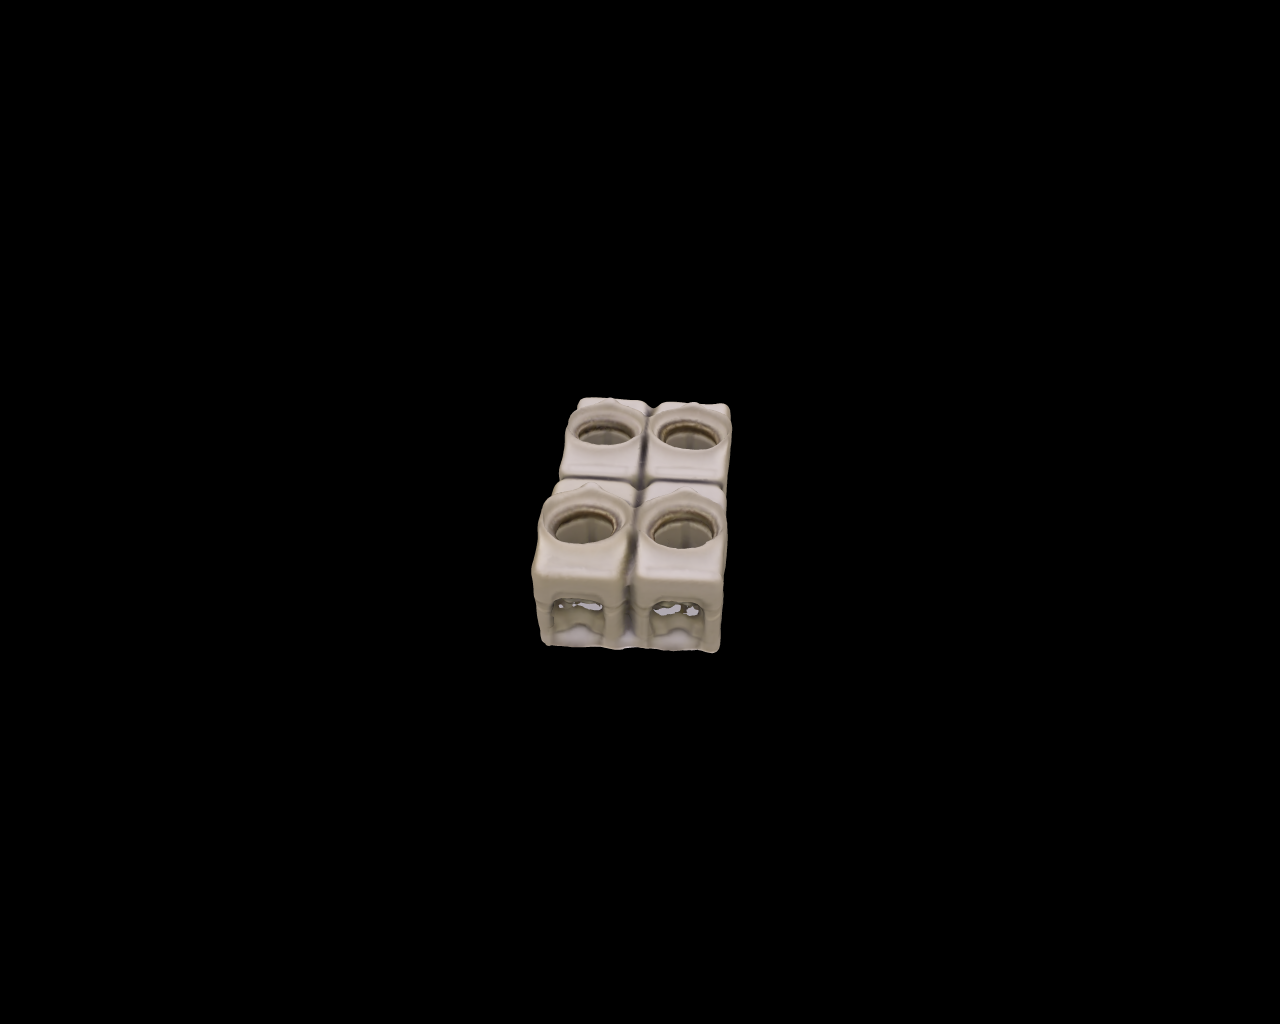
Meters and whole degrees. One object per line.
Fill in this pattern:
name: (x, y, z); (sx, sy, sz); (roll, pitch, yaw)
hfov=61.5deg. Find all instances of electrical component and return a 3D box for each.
electrical component: (0.001, -0.003, 0.650); (0.105, 0.060, 0.186); (3, 37, 4)
